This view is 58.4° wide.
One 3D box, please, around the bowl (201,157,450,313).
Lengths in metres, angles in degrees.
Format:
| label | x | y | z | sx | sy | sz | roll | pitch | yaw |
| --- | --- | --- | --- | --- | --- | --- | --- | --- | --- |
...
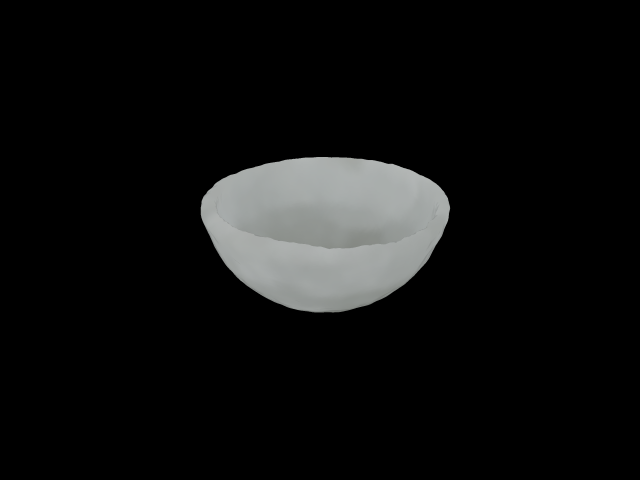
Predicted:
| label | x | y | z | sx | sy | sz | roll | pitch | yaw |
| --- | --- | --- | --- | --- | --- | --- | --- | --- | --- |
| bowl | 0.004 | 0.001 | 0.400 | 0.167 | 0.075 | 0.167 | 0 | 27 | 0 |
